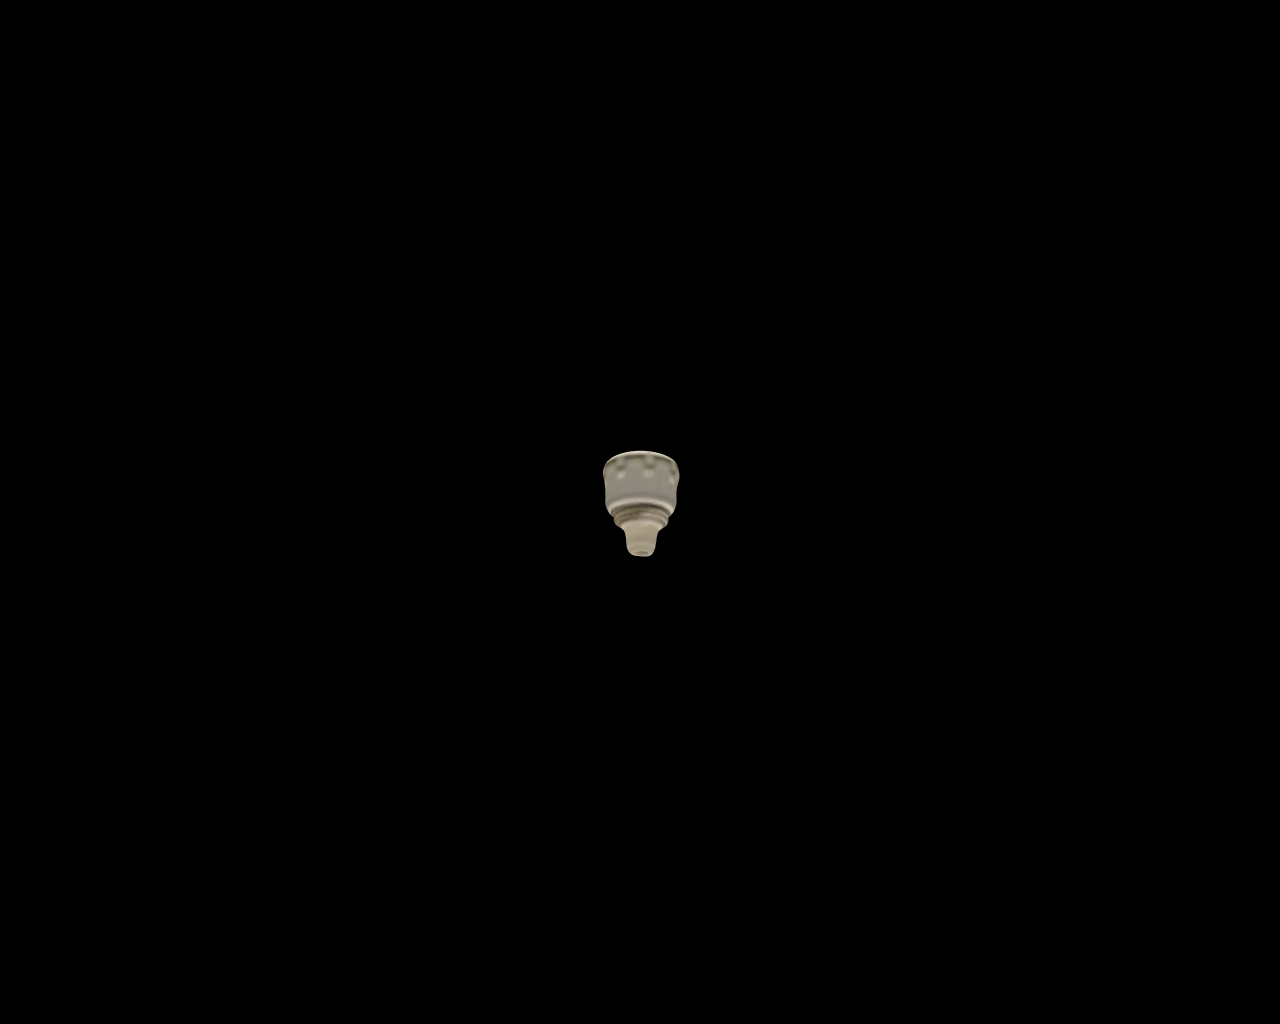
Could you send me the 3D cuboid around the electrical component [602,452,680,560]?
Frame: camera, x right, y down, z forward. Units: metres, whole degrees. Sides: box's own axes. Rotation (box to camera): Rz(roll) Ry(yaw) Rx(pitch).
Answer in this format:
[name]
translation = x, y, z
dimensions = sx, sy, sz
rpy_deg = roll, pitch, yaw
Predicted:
[electrical component]
translation = 0.001, -0.003, 0.650
dimensions = 0.048, 0.062, 0.048
rpy_deg = 0, -21, 0
